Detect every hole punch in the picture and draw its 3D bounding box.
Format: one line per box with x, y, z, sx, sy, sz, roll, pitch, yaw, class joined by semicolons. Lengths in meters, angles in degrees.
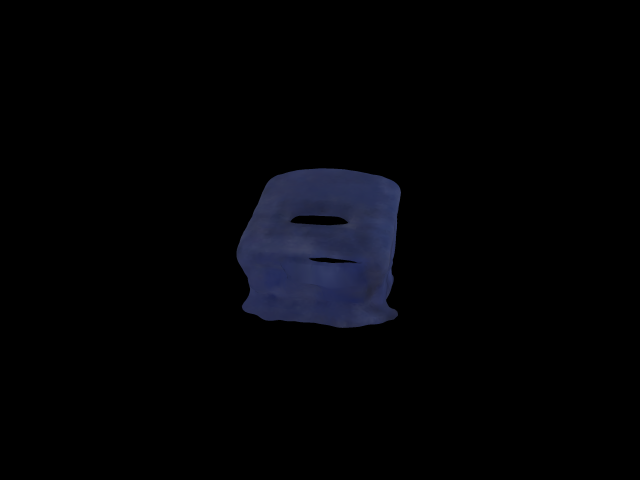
0.004;0.001;0.400;0.108;0.091;0.101;3;16;11;hole punch
